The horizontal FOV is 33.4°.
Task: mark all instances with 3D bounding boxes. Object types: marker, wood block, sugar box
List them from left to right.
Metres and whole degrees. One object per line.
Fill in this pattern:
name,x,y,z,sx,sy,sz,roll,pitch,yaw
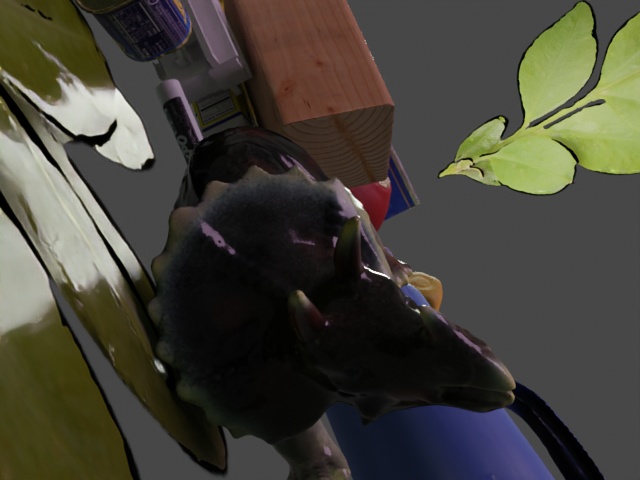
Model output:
marker,-0.087,-0.060,0.760,0.121,0.020,0.020,66,6,17
sugar box,-0.078,-0.108,0.934,0.093,0.048,0.176,55,9,-54
wood block,-0.015,-0.145,0.882,0.091,0.090,0.206,91,-18,-52

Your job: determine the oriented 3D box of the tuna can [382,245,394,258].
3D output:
tuna can,0.047,0.044,1.204,0.034,0.086,0.086,-108,170,-46

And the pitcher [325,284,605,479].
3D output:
pitcher,0.086,0.142,0.777,0.149,0.145,0.243,34,20,-44

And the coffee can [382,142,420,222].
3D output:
coffee can,0.036,-0.058,1.283,0.103,0.140,0.103,63,6,-11

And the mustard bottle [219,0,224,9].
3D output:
mustard bottle,-0.079,-0.167,1.115,0.096,0.058,0.191,33,-25,58

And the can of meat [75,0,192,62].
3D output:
can of meat,-0.131,-0.178,0.705,0.084,0.057,0.102,55,11,-71

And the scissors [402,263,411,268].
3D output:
scissors,0.051,0.026,1.303,0.096,0.016,0.202,52,-22,7

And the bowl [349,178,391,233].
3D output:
bowl,0.016,-0.066,0.953,0.162,0.055,0.162,50,17,-21
